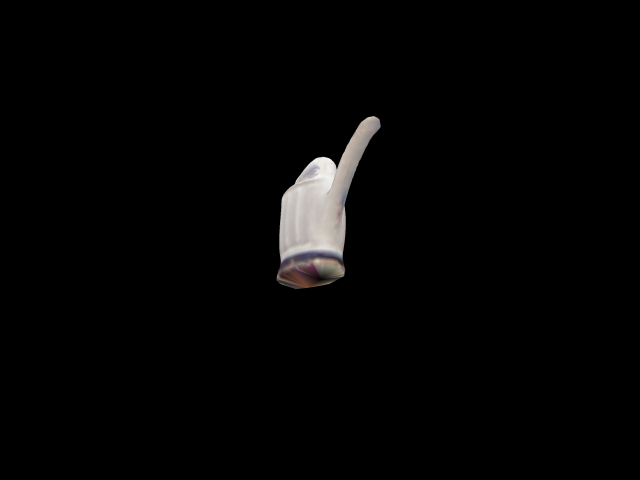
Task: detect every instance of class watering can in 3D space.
[{"bbox_3d":[0.003,-0.043,0.850,0.104,0.228,0.342,9,-22,-23],"label":"watering can"}]
